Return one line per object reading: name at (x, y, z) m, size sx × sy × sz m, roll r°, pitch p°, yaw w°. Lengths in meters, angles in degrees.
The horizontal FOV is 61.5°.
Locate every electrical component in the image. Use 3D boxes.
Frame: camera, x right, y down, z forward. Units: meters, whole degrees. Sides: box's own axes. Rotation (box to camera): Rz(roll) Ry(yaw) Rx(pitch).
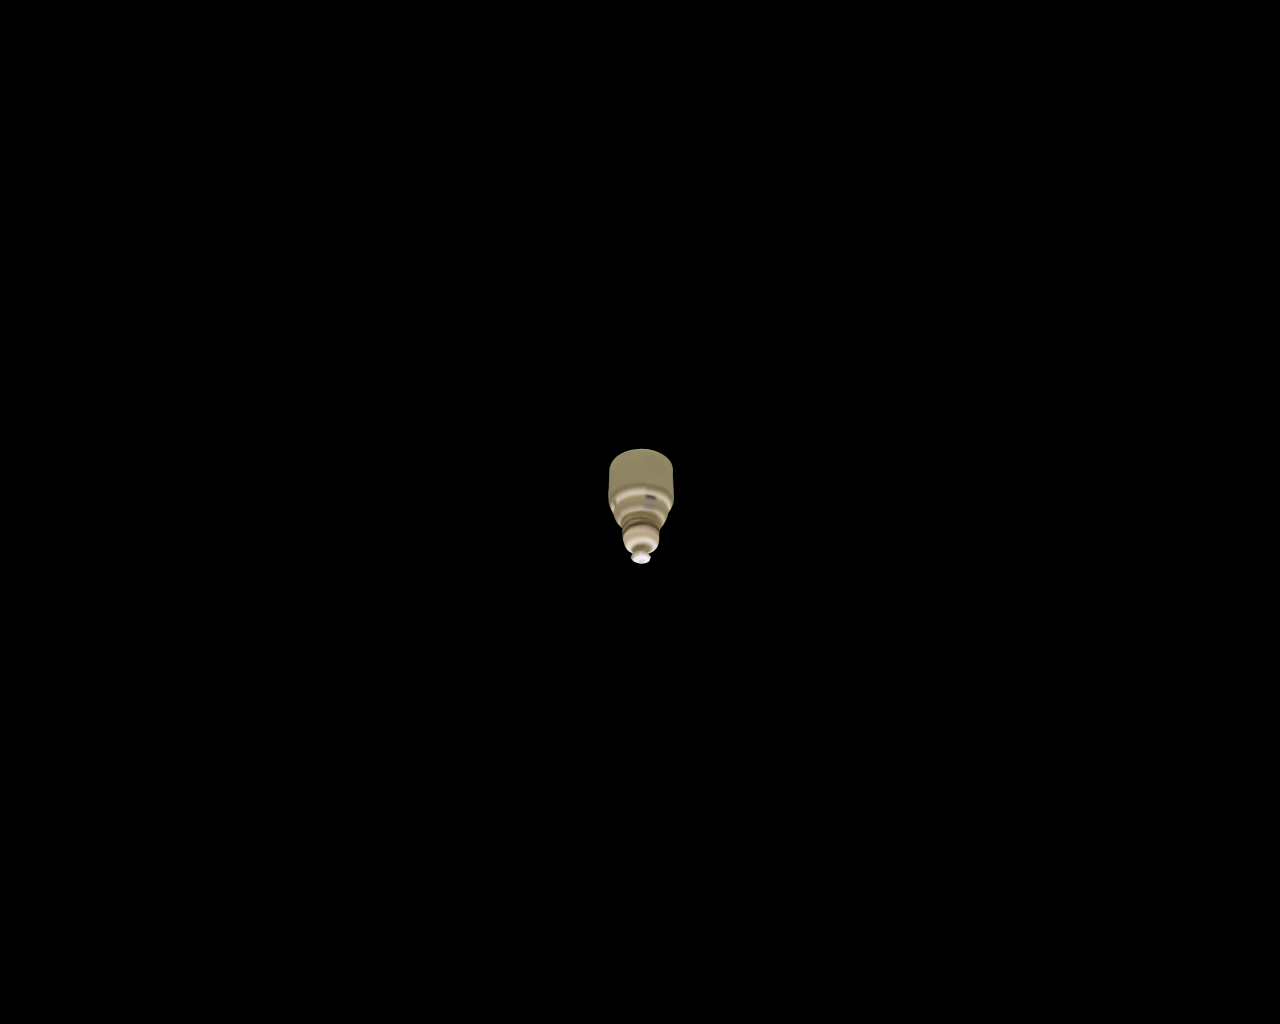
electrical component at (0.001, -0.003, 0.650) m, size 0.040 × 0.078 × 0.040 m, roll 0°, pitch -36°, yaw 0°
